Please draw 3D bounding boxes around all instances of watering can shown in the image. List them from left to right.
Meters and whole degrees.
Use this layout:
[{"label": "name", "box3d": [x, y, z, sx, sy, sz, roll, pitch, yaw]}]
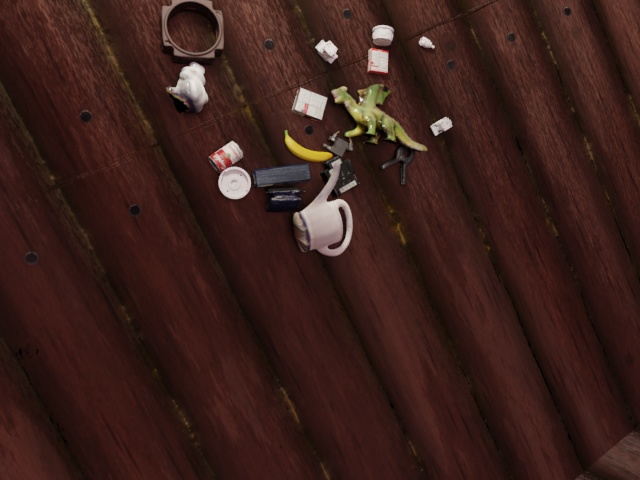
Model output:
[{"label": "watering can", "box3d": [0.006, -0.091, 1.814, 0.226, 0.105, 0.342, -18, 113, -20]}]

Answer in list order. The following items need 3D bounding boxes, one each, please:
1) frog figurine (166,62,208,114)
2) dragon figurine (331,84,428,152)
[{"label": "frog figurine", "box3d": [-0.414, -0.502, 1.697, 0.162, 0.123, 0.135, -56, 139, -20]}, {"label": "dragon figurine", "box3d": [0.224, -0.473, 1.920, 0.409, 0.121, 0.245, 10, 78, -19]}]
